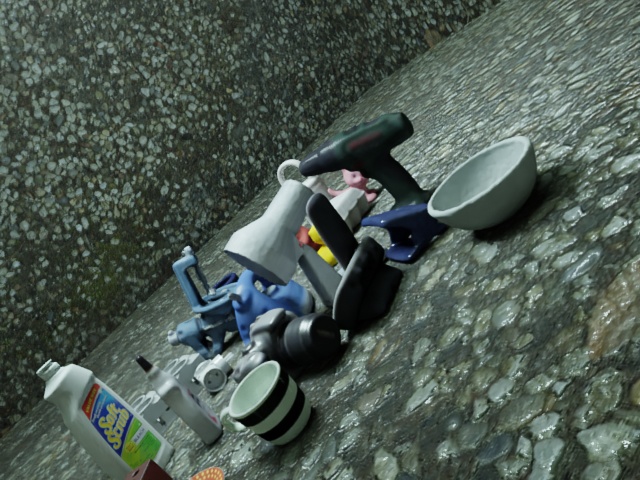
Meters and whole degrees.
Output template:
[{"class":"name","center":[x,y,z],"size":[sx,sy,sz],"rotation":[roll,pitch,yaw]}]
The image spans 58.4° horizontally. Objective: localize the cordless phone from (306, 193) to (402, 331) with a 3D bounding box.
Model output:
[{"class":"cordless phone","center":[0.026,0.028,0.856],"size":[0.094,0.185,0.148],"rotation":[-32,16,32]}]

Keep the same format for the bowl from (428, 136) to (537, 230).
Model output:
[{"class":"bowl","center":[0.240,-0.066,0.807],"size":[0.167,0.075,0.167],"rotation":[-38,14,11]}]

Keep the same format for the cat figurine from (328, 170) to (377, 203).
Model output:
[{"class":"cat figurine","center":[0.078,-0.137,1.389],"size":[0.127,0.118,0.067],"rotation":[-36,14,19]}]

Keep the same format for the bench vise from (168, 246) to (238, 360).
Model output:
[{"class":"bench vise","center":[-0.252,0.135,1.211],"size":[0.207,0.220,0.121],"rotation":[-44,14,-14]}]

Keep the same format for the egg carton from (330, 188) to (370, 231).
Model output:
[{"class":"egg carton","center":[0.048,-0.054,1.314],"size":[0.107,0.069,0.150],"rotation":[-28,18,43]}]

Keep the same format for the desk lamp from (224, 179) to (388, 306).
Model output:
[{"class":"desk lamp","center":[-0.028,0.017,0.981],"size":[0.203,0.214,0.117],"rotation":[-45,14,-18]}]

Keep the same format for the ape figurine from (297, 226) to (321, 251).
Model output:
[{"class":"ape figurine","center":[-0.043,-0.003,1.355],"size":[0.076,0.092,0.077],"rotation":[-41,13,-1]}]

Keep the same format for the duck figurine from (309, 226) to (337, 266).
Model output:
[{"class":"duck figurine","center":[0.011,0.004,1.192],"size":[0.105,0.086,0.077],"rotation":[-45,14,-16]}]

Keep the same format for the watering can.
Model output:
[{"class":"watering can","center":[-0.035,-0.124,1.496],"size":[0.101,0.194,0.173],"rotation":[-37,14,15]}]

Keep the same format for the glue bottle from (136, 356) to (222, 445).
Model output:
[{"class":"glue bottle","center":[-0.223,0.242,0.889],"size":[0.037,0.173,0.078],"rotation":[-44,14,-13]}]

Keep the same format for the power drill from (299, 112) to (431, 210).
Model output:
[{"class":"power drill","center":[0.101,-0.127,1.095],"size":[0.229,0.208,0.075],"rotation":[-35,15,23]}]

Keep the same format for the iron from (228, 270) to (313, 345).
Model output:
[{"class":"iron","center":[-0.098,0.102,1.060],"size":[0.118,0.141,0.258],"rotation":[-37,14,15]}]

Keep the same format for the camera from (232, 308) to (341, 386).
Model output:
[{"class":"camera","center":[-0.046,0.155,0.834],"size":[0.136,0.101,0.143],"rotation":[-26,20,46]}]

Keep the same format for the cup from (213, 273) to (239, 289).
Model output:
[{"class":"cup","center":[-0.212,0.147,1.334],"size":[0.118,0.095,0.091],"rotation":[-47,15,-23]}]

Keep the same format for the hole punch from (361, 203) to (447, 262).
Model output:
[{"class":"hole punch","center":[0.135,-0.028,0.940],"size":[0.101,0.091,0.108],"rotation":[-44,14,-12]}]
